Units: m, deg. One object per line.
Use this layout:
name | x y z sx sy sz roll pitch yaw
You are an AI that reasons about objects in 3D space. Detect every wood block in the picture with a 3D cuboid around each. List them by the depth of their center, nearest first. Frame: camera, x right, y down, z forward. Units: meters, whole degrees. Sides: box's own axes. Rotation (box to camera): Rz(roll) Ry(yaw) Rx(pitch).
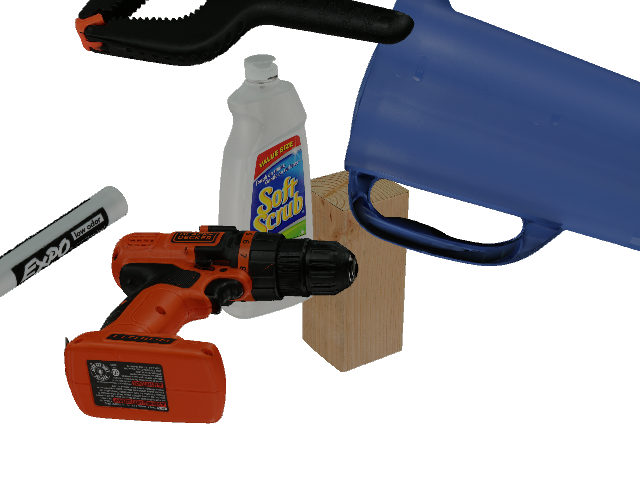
wood block | 0.037 0.032 1.219 0.090 0.206 0.090 -17 31 -28

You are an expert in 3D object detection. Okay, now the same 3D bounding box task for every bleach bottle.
bleach bottle | -0.059 -0.054 1.039 0.102 0.251 0.068 -16 29 -26

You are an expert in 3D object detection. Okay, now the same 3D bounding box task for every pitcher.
pitcher | 0.142 -0.066 0.752 0.243 0.145 0.149 19 -43 4

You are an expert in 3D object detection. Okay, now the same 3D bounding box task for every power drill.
power drill | -0.077 0.049 0.727 0.184 0.057 0.187 0 25 13

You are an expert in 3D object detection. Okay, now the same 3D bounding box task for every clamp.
clamp | -0.053 -0.162 0.695 0.210 0.164 0.036 -28 -17 -9

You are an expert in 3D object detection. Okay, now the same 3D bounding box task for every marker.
marker | -0.149 0.008 0.553 0.020 0.020 0.120 0 30 44
